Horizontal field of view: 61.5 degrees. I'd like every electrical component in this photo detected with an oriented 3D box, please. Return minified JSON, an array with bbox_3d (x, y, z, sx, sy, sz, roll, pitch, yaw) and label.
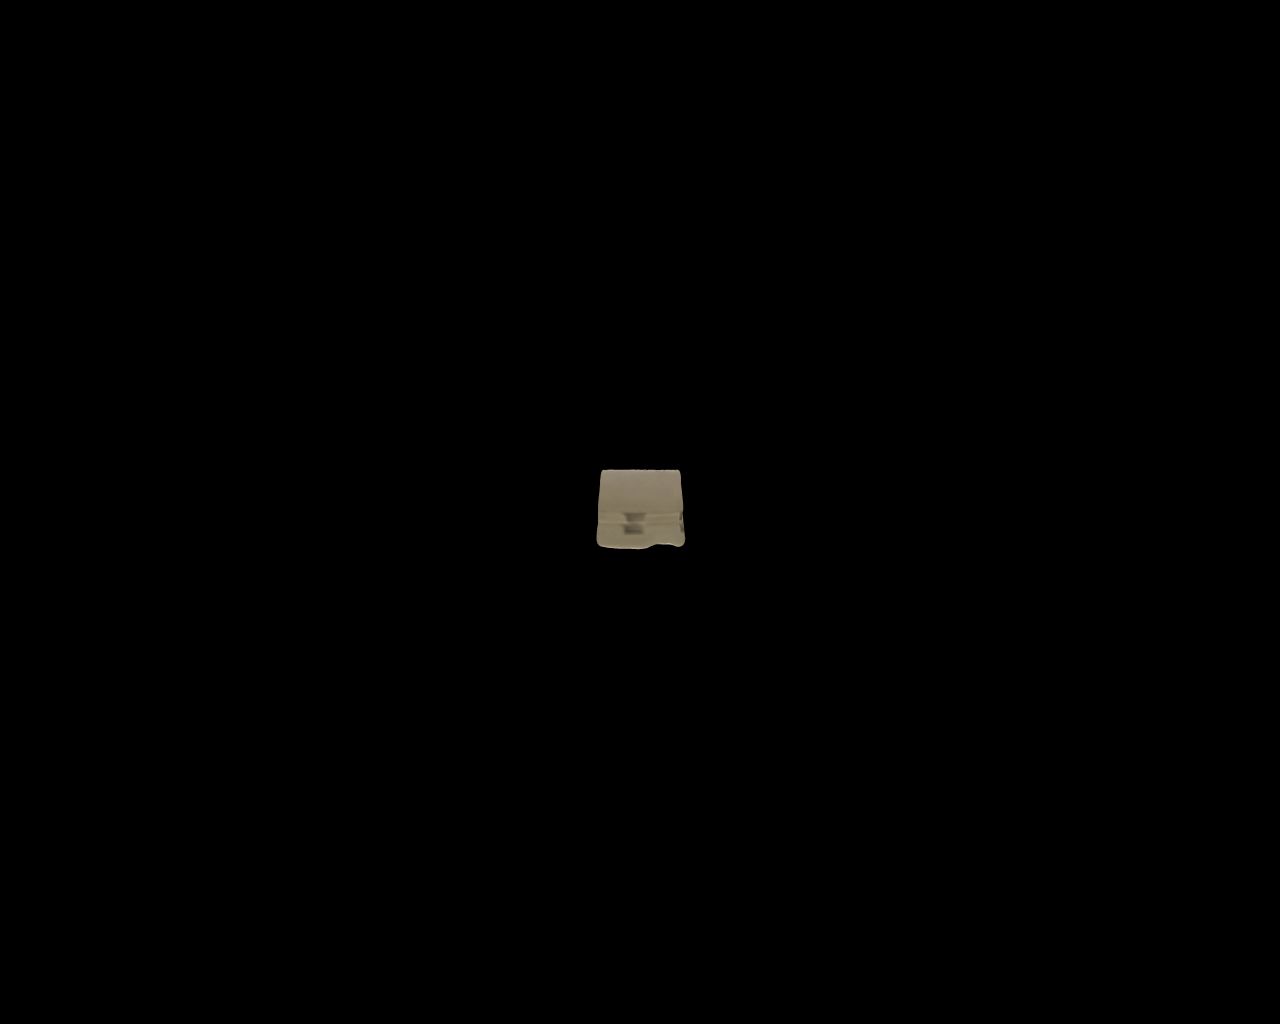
[{"bbox_3d":[0.001,-0.003,0.650,0.055,0.047,0.055,0,2,0],"label":"electrical component"}]
